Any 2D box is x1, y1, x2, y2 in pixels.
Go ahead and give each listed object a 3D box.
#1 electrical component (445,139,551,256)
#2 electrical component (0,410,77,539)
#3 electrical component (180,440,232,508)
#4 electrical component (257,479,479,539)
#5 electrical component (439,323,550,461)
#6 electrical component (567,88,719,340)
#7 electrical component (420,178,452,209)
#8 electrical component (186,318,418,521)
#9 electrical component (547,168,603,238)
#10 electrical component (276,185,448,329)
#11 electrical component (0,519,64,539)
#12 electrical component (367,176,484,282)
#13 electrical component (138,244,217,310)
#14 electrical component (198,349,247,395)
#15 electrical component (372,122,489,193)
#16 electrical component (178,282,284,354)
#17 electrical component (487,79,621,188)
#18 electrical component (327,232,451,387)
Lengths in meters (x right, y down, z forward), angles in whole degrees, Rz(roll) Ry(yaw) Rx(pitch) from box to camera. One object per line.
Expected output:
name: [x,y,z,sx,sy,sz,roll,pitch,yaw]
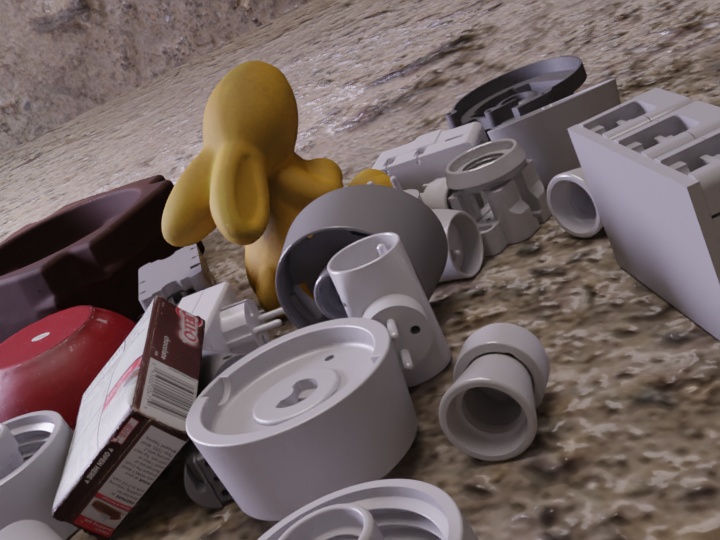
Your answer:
electrical component: [0.093,-0.053,0.736,0.058,0.057,0.078,-6,27,43]
electrical component: [-0.211,0.125,0.629,0.108,0.060,0.108,-22,19,8]
electrical component: [-0.076,0.099,0.571,0.040,0.040,0.046,-24,25,2]
electrical component: [-0.002,0.120,0.389,0.108,0.060,0.108,-22,19,8]
electrical component: [0.064,0.056,0.504,0.045,0.045,0.055,-16,21,24]
electrical component: [0.171,-0.032,0.536,0.062,0.089,0.150,-25,19,-1]
electrical component: [0.068,-0.051,0.789,0.040,0.040,0.046,-32,15,-20]
electrical component: [-0.024,0.077,0.528,0.108,0.060,0.108,-22,19,8]
electrical component: [0.157,-0.054,0.686,0.065,0.044,0.044,-31,19,-30]
electrical component: [0.000,0.000,0.653,0.099,0.099,0.064,-16,27,23]
electrical component: [-0.150,0.150,0.524,0.065,0.044,0.044,3,33,45]
electrical component: [0.030,-0.026,0.706,0.077,0.079,0.043,-9,29,38]
electrical component: [-0.131,0.024,0.806,0.050,0.055,0.089,-26,19,-4]
electrical component: [-0.074,0.071,0.634,0.043,0.043,0.081,-37,23,-32]
electrical component: [0.059,-0.076,0.846,0.089,0.050,0.055,-16,21,22]
electrical component: [-0.085,0.043,0.714,0.076,0.047,0.083,-20,20,13]
electrical component: [0.146,-0.103,0.790,0.099,0.064,0.099,-22,19,8]
electrical component: [0.018,0.029,0.581,0.043,0.077,0.079,-24,20,4]
